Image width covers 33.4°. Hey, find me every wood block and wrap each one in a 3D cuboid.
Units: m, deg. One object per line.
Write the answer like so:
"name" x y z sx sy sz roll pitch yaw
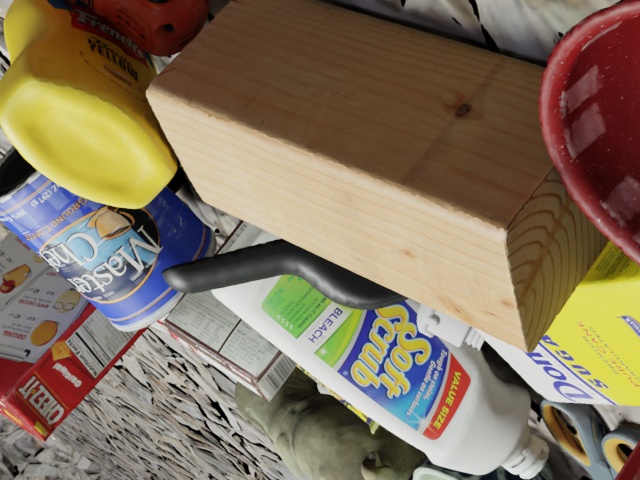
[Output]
"wood block" 0.029 -0.042 0.510 0.206 0.090 0.090 25 154 34

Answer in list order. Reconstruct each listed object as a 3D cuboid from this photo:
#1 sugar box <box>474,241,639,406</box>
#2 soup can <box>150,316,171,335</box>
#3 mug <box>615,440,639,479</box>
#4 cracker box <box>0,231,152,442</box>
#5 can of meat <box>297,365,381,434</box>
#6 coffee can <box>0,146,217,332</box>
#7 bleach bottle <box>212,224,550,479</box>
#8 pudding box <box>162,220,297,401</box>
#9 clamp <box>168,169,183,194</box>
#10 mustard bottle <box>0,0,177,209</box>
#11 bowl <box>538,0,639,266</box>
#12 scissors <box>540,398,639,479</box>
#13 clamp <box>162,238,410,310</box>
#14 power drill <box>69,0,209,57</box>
"sugar box" 0.149 0.042 0.540 0.093 0.048 0.176 45 156 -13
"soup can" -0.125 0.052 0.962 0.102 0.068 0.068 18 149 44
"mug" 0.204 0.144 0.596 0.093 0.081 0.117 21 151 39
"cracker box" -0.218 0.047 0.905 0.164 0.213 0.072 19 149 42
"can of meat" 0.030 0.091 0.807 0.084 0.057 0.102 38 158 10
"coffee can" -0.158 -0.017 0.770 0.140 0.102 0.103 48 157 -27
"bleach bottle" 0.055 0.069 0.695 0.250 0.102 0.068 38 -174 -13
"pudding box" -0.041 0.042 0.750 0.090 0.113 0.039 29 160 26
"clamp" -0.213 -0.089 0.872 0.164 0.036 0.210 49 153 -22
"mustard bottle" -0.134 -0.100 0.609 0.096 0.058 0.192 33 -158 -31
"bowl" 0.158 -0.035 0.365 0.162 0.055 0.162 33 157 16
"scissors" 0.212 0.172 0.724 0.096 0.016 0.201 11 145 53
"clamp" -0.004 0.001 0.612 0.171 0.120 0.039 26 -179 8
"power drill" -0.125 -0.192 0.517 0.184 0.057 0.188 39 160 4
